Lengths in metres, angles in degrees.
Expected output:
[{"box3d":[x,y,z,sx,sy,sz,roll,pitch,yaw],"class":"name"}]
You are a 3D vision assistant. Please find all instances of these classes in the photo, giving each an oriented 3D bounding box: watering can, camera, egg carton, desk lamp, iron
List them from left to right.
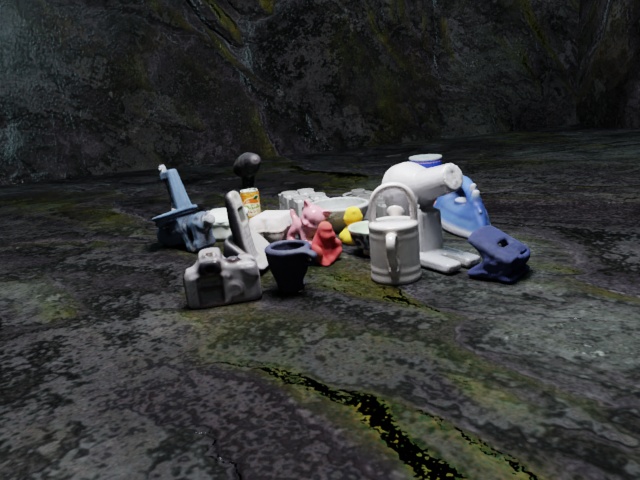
[{"box3d":[-0.193,0.060,1.124,0.143,0.101,0.136,-8,16,-9],"class":"camera"},{"box3d":[-0.124,-0.035,1.509,0.107,0.069,0.150,0,16,19],"class":"egg carton"},{"box3d":[0.143,-0.020,1.131,0.101,0.194,0.172,-8,16,-10],"class":"watering can"},{"box3d":[0.232,-0.059,1.206,0.118,0.214,0.202,-15,18,-32],"class":"desk lamp"},{"box3d":[0.366,-0.095,1.433,0.118,0.141,0.258,-7,15,-6],"class":"iron"}]

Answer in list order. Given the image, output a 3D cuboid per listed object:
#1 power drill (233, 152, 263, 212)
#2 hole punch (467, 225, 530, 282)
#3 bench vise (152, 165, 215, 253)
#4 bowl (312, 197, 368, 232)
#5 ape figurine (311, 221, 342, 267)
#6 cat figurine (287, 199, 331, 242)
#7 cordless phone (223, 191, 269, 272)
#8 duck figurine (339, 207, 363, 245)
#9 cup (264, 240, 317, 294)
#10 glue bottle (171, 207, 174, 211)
[{"box3d":[-0.213,-0.169,1.765,0.076,0.208,0.229,-11,16,-19],"class":"power drill"},{"box3d":[0.347,0.023,1.103,0.100,0.091,0.109,8,20,39],"class":"hole punch"},{"box3d":[-0.347,-0.086,1.483,0.207,0.220,0.122,1,16,20],"class":"bench vise"},{"box3d":[0.051,-0.066,1.554,0.167,0.075,0.167,-5,15,2],"class":"bowl"},{"box3d":[0.012,0.005,1.278,0.078,0.092,0.076,-10,16,-19],"class":"ape figurine"},{"box3d":[-0.031,-0.048,1.435,0.067,0.118,0.127,-19,21,-41],"class":"cat figurine"},{"box3d":[-0.162,-0.024,1.260,0.094,0.185,0.147,-3,16,8],"class":"cordless phone"},{"box3d":[0.085,-0.039,1.426,0.077,0.086,0.104,-7,15,-6],"class":"duck figurine"},{"box3d":[-0.048,0.056,1.105,0.117,0.095,0.092,8,20,40],"class":"cup"},{"box3d":[-0.389,-0.088,1.589,0.037,0.173,0.078,-3,15,6],"class":"glue bottle"}]
